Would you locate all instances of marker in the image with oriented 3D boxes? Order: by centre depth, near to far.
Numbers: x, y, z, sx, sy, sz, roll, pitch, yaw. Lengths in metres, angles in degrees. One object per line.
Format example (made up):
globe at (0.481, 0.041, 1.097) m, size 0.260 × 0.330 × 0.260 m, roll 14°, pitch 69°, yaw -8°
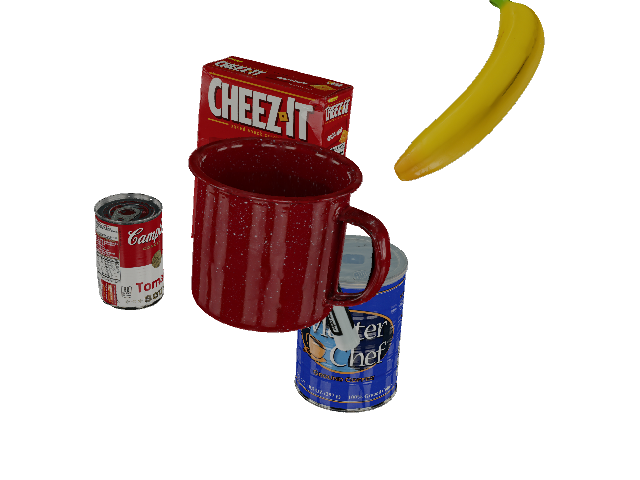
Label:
marker at (0.004, 0.029, 0.783) m, size 0.020 × 0.121 × 0.020 m, roll -15°, pitch 29°, yaw 8°

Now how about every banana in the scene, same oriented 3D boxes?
banana at (0.129, -0.121, 0.840) m, size 0.070 × 0.197 × 0.037 m, roll 1°, pitch -39°, yaw 50°

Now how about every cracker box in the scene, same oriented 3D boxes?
cracker box at (-0.060, -0.086, 1.218) m, size 0.164 × 0.214 × 0.072 m, roll 18°, pitch 26°, yaw 24°

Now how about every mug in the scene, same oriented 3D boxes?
mug at (-0.017, 0.000, 0.577) m, size 0.117 × 0.081 × 0.093 m, roll 16°, pitch 26°, yaw 19°

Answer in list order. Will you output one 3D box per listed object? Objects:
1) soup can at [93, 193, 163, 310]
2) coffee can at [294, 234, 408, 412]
soup can at (-0.195, 0.012, 1.092) m, size 0.068 × 0.102 × 0.068 m, roll 2°, pitch 26°, yaw -1°
coffee can at (0.028, 0.079, 1.028) m, size 0.103 × 0.140 × 0.103 m, roll 2°, pitch 25°, yaw -1°
